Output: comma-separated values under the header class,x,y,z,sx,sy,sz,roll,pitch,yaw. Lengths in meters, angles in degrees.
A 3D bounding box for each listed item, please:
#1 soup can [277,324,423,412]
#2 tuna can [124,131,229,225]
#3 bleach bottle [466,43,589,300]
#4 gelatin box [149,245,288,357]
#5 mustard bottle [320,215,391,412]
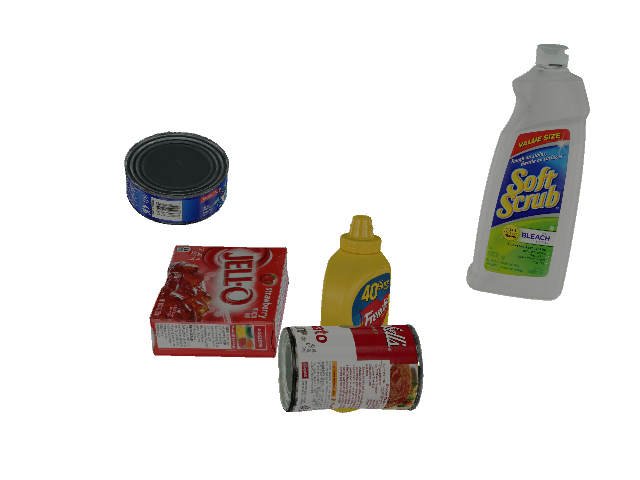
class,x,y,z,sx,sy,sz,roll,pitch,yaw
soup can,0.022,0.100,0.836,0.102,0.068,0.068,0,0,-12
tuna can,-0.120,-0.052,0.890,0.086,0.034,0.086,4,43,-3
bleach bottle,0.209,-0.069,1.066,0.103,0.251,0.068,8,20,15
gelatin box,-0.059,0.035,0.651,0.073,0.030,0.089,1,30,4
mustard bottle,0.036,0.069,1.073,0.058,0.192,0.096,11,16,31
